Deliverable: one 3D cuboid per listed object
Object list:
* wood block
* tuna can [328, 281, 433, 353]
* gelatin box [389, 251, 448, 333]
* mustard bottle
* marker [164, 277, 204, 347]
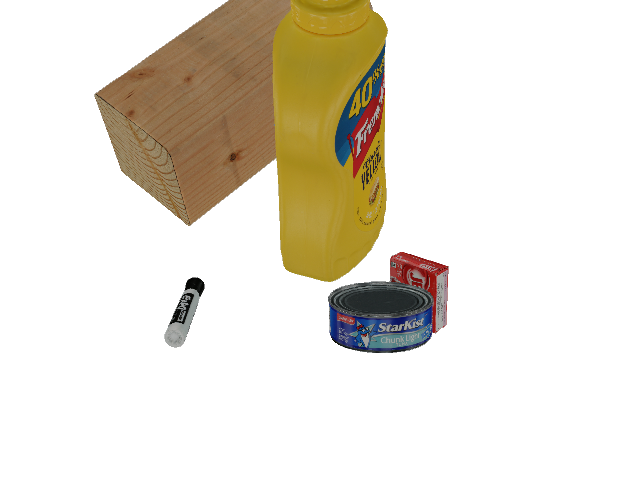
[{"bbox_3d":[-0.060,-0.120,0.836,0.090,0.205,0.091,37,-25,28],"label":"wood block"},{"bbox_3d":[0.049,0.062,0.869,0.086,0.034,0.086,-1,15,0],"label":"tuna can"},{"bbox_3d":[0.125,0.066,1.366,0.073,0.089,0.030,20,34,36],"label":"gelatin box"},{"bbox_3d":[0.006,-0.073,0.596,0.058,0.192,0.096,16,48,17],"label":"mustard bottle"},{"bbox_3d":[-0.128,0.066,1.015,0.020,0.020,0.121,0,22,4],"label":"marker"}]
